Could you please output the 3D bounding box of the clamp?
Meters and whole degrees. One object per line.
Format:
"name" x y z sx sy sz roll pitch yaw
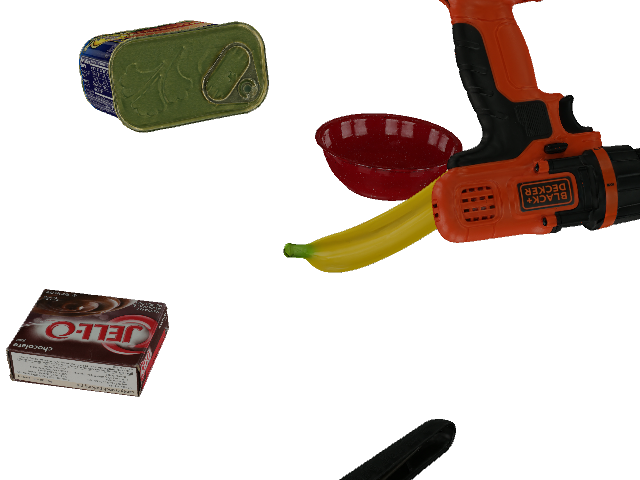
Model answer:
"clamp" 0.003 0.172 0.646 0.210 0.036 0.164 -5 29 4

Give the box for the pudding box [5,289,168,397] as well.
"pudding box" -0.193 0.085 0.896 0.113 0.039 0.090 4 30 6

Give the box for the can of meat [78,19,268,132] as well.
"can of meat" -0.097 -0.109 0.685 0.102 0.057 0.084 -15 19 -24

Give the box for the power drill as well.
"power drill" 0.152 -0.098 0.679 0.184 0.187 0.057 -9 -2 -4

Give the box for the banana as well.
"banana" 0.068 -0.017 0.907 0.198 0.037 0.069 -27 -18 10

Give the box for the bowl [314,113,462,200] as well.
"bowl" 0.072 -0.087 1.177 0.162 0.055 0.162 4 27 -2
